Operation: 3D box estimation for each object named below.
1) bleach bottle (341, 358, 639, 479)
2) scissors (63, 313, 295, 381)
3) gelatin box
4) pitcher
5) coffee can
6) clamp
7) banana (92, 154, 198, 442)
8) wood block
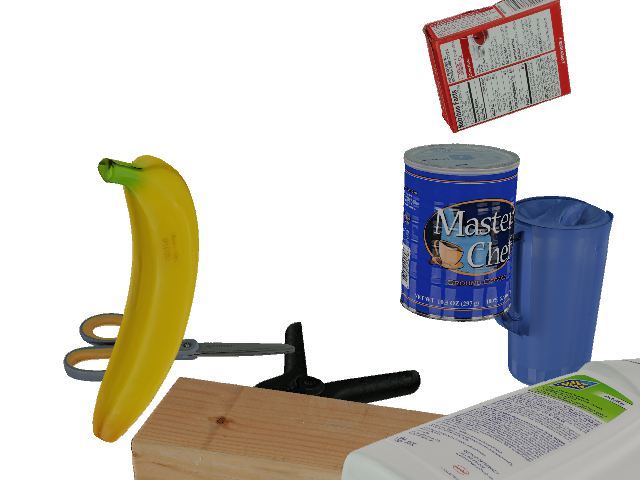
[{"bbox_3d":[0.137,0.118,0.589,0.250,0.068,0.103,-15,24,-34],"label":"bleach bottle"},{"bbox_3d":[-0.132,0.089,0.969,0.201,0.016,0.096,-8,34,-16],"label":"scissors"},{"bbox_3d":[0.120,-0.122,0.722,0.089,0.073,0.030,-18,37,1],"label":"gelatin box"},{"bbox_3d":[0.299,0.072,1.408,0.149,0.243,0.145,5,21,13],"label":"pitcher"},{"bbox_3d":[0.125,-0.009,0.969,0.103,0.140,0.103,0,17,0],"label":"coffee can"},{"bbox_3d":[-0.003,0.159,1.086,0.165,0.036,0.209,16,30,21],"label":"clamp"},{"bbox_3d":[-0.099,0.026,0.595,0.069,0.198,0.037,-23,45,-36],"label":"banana"},{"bbox_3d":[-0.017,0.167,0.749,0.206,0.090,0.090,6,26,15],"label":"wood block"}]
